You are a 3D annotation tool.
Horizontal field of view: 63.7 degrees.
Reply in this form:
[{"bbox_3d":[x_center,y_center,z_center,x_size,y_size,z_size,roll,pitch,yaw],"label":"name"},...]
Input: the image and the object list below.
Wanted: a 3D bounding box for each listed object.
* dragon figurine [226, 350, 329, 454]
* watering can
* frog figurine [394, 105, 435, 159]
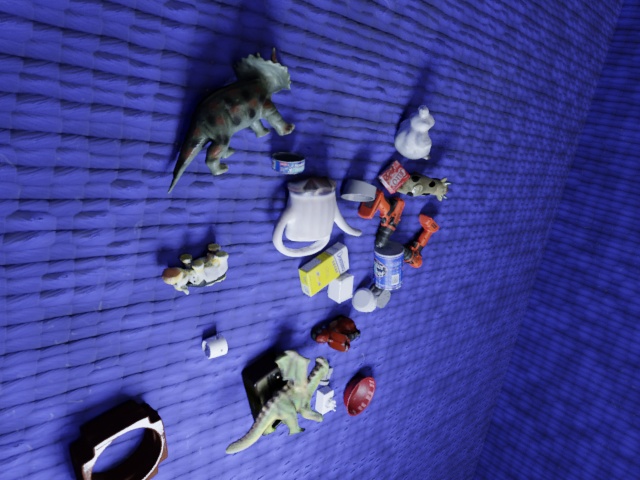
[{"bbox_3d":[-0.105,0.440,1.499,0.122,0.243,0.411,-2,1,41],"label":"dragon figurine"},{"bbox_3d":[0.004,-0.073,1.457,0.350,0.221,0.105,-14,27,-43],"label":"watering can"},{"bbox_3d":[0.303,-0.339,1.628,0.123,0.140,0.155,-11,-39,-12],"label":"frog figurine"}]
